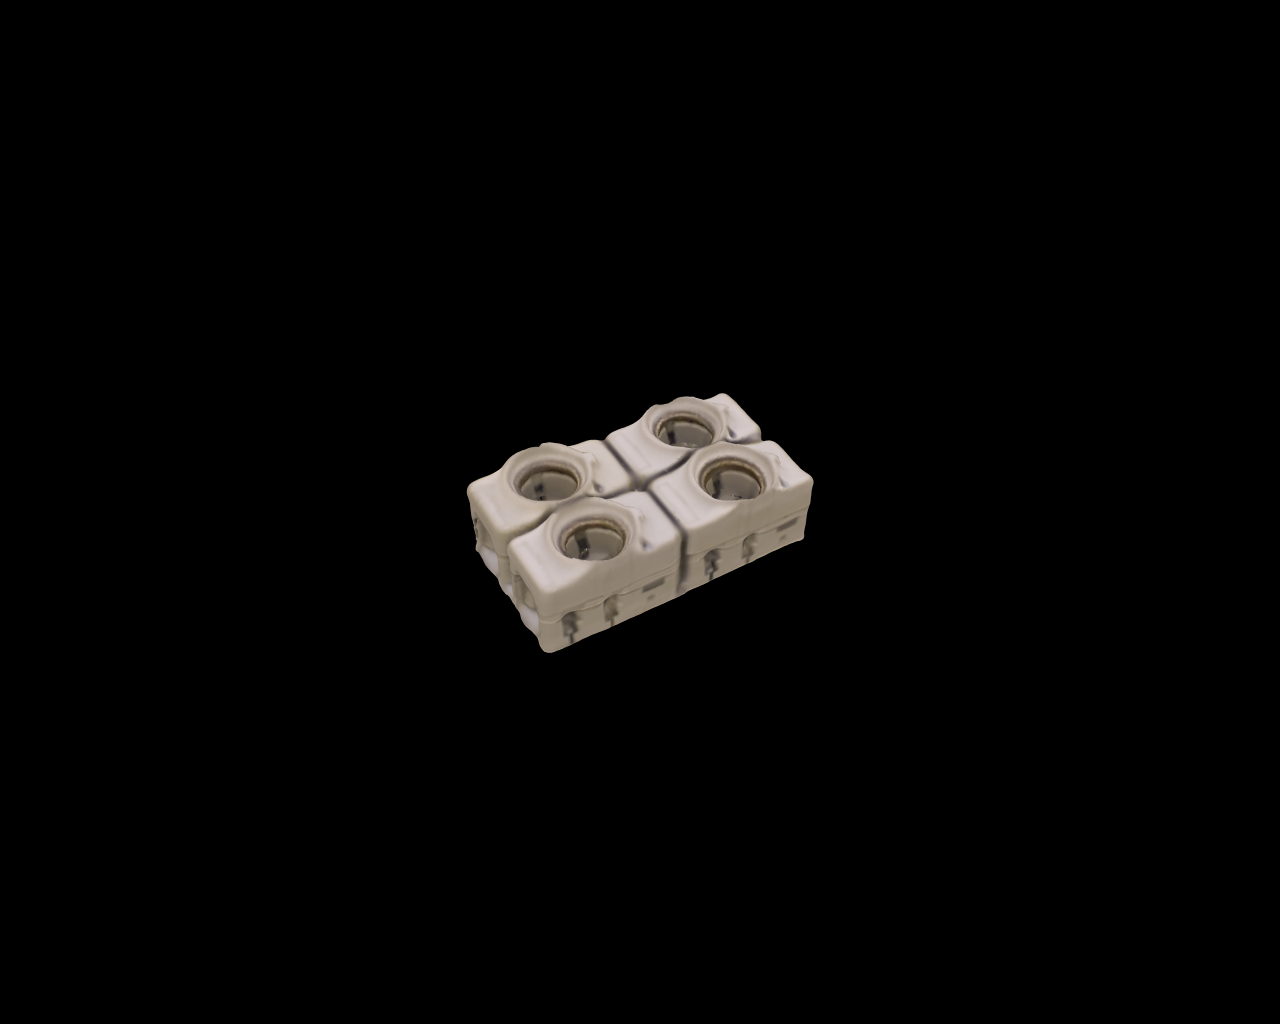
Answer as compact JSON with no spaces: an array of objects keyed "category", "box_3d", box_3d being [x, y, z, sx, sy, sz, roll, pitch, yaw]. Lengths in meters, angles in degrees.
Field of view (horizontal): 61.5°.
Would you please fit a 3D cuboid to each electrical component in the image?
[{"category":"electrical component","box_3d":[0.001,-0.003,0.650,0.186,0.060,0.105,-22,49,-21]}]
